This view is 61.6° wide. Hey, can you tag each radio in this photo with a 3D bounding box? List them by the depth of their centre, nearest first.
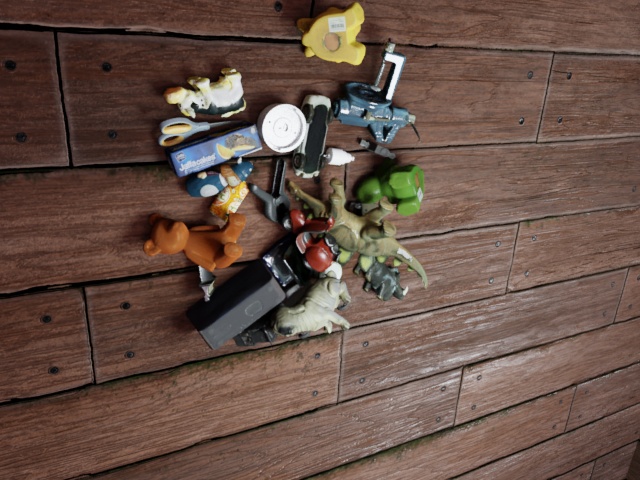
[{"bbox_3d":[-0.204,0.156,1.312,0.229,0.131,0.073,-37,121,-10],"label":"radio"}]

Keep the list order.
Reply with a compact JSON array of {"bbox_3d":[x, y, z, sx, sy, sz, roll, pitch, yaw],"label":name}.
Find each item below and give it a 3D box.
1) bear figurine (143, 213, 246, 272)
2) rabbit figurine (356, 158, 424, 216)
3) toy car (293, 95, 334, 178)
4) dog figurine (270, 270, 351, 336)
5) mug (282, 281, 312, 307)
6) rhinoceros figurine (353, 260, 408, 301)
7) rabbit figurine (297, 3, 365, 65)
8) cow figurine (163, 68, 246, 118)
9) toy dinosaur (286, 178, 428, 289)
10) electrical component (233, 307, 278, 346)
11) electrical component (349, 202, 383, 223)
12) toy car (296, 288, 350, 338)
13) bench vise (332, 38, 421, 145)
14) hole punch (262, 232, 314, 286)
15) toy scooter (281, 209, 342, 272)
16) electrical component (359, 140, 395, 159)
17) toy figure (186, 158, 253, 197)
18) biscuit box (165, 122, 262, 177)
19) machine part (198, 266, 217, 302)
[{"bbox_3d":[-0.278,-0.009,1.183,0.196,0.120,0.132,21,142,-21],"label":"bear figurine"},{"bbox_3d":[0.176,-0.148,1.395,0.121,0.170,0.159,63,35,-34],"label":"rabbit figurine"},{"bbox_3d":[-0.019,-0.246,1.292,0.073,0.056,0.201,-3,113,-34],"label":"toy car"},{"bbox_3d":[-0.032,0.154,1.330,0.190,0.121,0.172,11,60,-33],"label":"dog figurine"},{"bbox_3d":[-0.060,0.149,1.417,0.107,0.081,0.109,-32,145,-28],"label":"mug"},{"bbox_3d":[0.179,0.112,1.547,0.112,0.073,0.190,-51,124,-15],"label":"rhinoceros figurine"},{"bbox_3d":[0.034,-0.452,1.188,0.163,0.173,0.121,-6,122,23],"label":"rabbit figurine"},{"bbox_3d":[-0.243,-0.299,1.142,0.167,0.068,0.098,-22,125,-19],"label":"cow figurine"},{"bbox_3d":[0.111,-0.014,1.369,0.471,0.105,0.198,30,136,-8],"label":"toy dinosaur"},{"bbox_3d":[-0.165,0.210,1.355,0.134,0.115,0.058,-7,122,22],"label":"electrical component"},{"bbox_3d":[0.119,-0.063,1.454,0.102,0.045,0.078,-2,83,-31],"label":"electrical component"},{"bbox_3d":[0.000,0.194,1.490,0.202,0.053,0.089,-32,119,-12],"label":"toy car"},{"bbox_3d":[0.152,-0.351,1.290,0.224,0.129,0.240,10,125,-12],"label":"bench vise"},{"bbox_3d":[-0.073,0.049,1.376,0.142,0.092,0.116,55,49,-24],"label":"hole punch"},{"bbox_3d":[-0.003,-0.004,1.297,0.183,0.135,0.075,59,39,-23],"label":"toy scooter"},{"bbox_3d":[0.146,-0.233,1.382,0.094,0.063,0.021,19,100,-32],"label":"electrical component"},{"bbox_3d":[-0.220,-0.135,1.193,0.155,0.064,0.057,-15,86,12],"label":"toy figure"},{"bbox_3d":[-0.234,-0.201,1.187,0.203,0.063,0.059,-24,118,-19],"label":"biscuit box"},{"bbox_3d":[-0.272,0.070,1.281,0.039,0.084,0.138,-2,105,6],"label":"machine part"}]
